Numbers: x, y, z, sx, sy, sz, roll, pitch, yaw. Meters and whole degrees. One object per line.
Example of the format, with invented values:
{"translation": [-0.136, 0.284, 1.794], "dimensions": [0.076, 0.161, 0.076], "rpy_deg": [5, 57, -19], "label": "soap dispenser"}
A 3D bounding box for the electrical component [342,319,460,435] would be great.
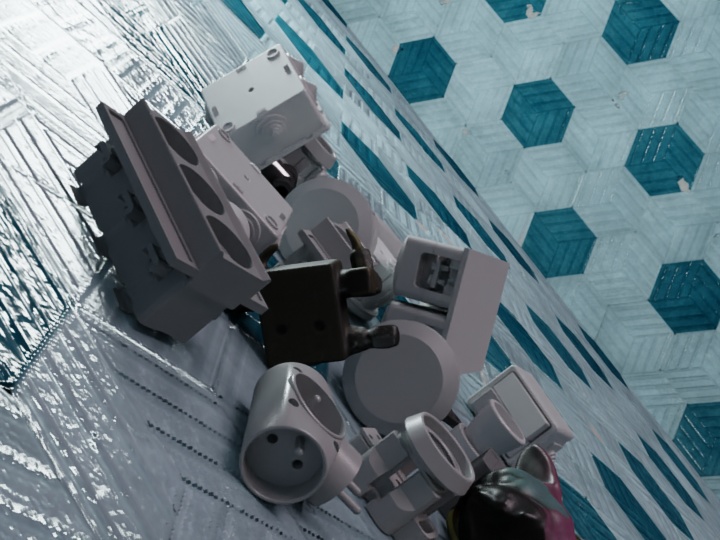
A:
{"translation": [0.031, 0.075, 0.752], "dimensions": [0.080, 0.080, 0.051], "rpy_deg": [53, 6, 10], "label": "electrical component"}

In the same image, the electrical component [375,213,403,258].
{"translation": [0.008, -0.035, 1.088], "dimensions": [0.077, 0.043, 0.079], "rpy_deg": [42, 14, -35], "label": "electrical component"}

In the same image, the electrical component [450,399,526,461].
{"translation": [0.099, 0.138, 0.868], "dimensions": [0.045, 0.055, 0.045], "rpy_deg": [48, 12, -14], "label": "electrical component"}

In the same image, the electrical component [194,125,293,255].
{"translation": [-0.094, -0.048, 0.735], "dimensions": [0.099, 0.048, 0.099], "rpy_deg": [48, 13, -10], "label": "electrical component"}

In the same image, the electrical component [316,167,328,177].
{"translation": [-0.056, -0.110, 1.085], "dimensions": [0.078, 0.040, 0.040], "rpy_deg": [54, 12, 16], "label": "electrical component"}

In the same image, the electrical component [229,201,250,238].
{"translation": [-0.092, -0.018, 0.660], "dimensions": [0.045, 0.045, 0.055], "rpy_deg": [48, 12, -11], "label": "electrical component"}

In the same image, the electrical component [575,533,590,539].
{"translation": [0.189, 0.248, 0.896], "dimensions": [0.081, 0.043, 0.043], "rpy_deg": [41, 15, -37], "label": "electrical component"}

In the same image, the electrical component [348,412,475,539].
{"translation": [0.032, 0.124, 0.659], "dimensions": [0.078, 0.057, 0.058], "rpy_deg": [55, 13, 20], "label": "electrical component"}

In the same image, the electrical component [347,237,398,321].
{"translation": [0.000, 0.000, 0.931], "dimensions": [0.080, 0.051, 0.080], "rpy_deg": [48, 12, -14], "label": "electrical component"}

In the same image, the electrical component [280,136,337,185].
{"translation": [-0.056, -0.105, 1.032], "dimensions": [0.048, 0.055, 0.066], "rpy_deg": [53, 12, 12], "label": "electrical component"}

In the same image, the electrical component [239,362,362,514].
{"translation": [-0.025, 0.095, 0.562], "dimensions": [0.079, 0.044, 0.077], "rpy_deg": [48, 12, -14], "label": "electrical component"}

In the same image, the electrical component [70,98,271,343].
{"translation": [-0.107, -0.025, 0.583], "dimensions": [0.079, 0.063, 0.121], "rpy_deg": [35, 20, -53], "label": "electrical component"}

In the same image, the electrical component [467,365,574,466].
{"translation": [0.157, 0.148, 1.037], "dimensions": [0.096, 0.062, 0.061], "rpy_deg": [57, 14, 29], "label": "electrical component"}

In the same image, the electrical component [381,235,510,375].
{"translation": [0.073, 0.032, 0.935], "dimensions": [0.060, 0.105, 0.186], "rpy_deg": [15, 1, 18], "label": "electrical component"}

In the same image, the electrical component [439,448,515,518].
{"translation": [0.103, 0.177, 0.765], "dimensions": [0.089, 0.056, 0.050], "rpy_deg": [52, 12, 8], "label": "electrical component"}

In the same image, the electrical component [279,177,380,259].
{"translation": [-0.025, -0.032, 0.872], "dimensions": [0.080, 0.080, 0.051], "rpy_deg": [53, 7, 13], "label": "electrical component"}

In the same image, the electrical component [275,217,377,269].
{"translation": [-0.029, -0.002, 0.800], "dimensions": [0.042, 0.064, 0.081], "rpy_deg": [53, 12, 12], "label": "electrical component"}

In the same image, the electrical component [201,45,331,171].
{"translation": [-0.085, -0.140, 0.935], "dimensions": [0.048, 0.100, 0.099], "rpy_deg": [57, 4, -44], "label": "electrical component"}
